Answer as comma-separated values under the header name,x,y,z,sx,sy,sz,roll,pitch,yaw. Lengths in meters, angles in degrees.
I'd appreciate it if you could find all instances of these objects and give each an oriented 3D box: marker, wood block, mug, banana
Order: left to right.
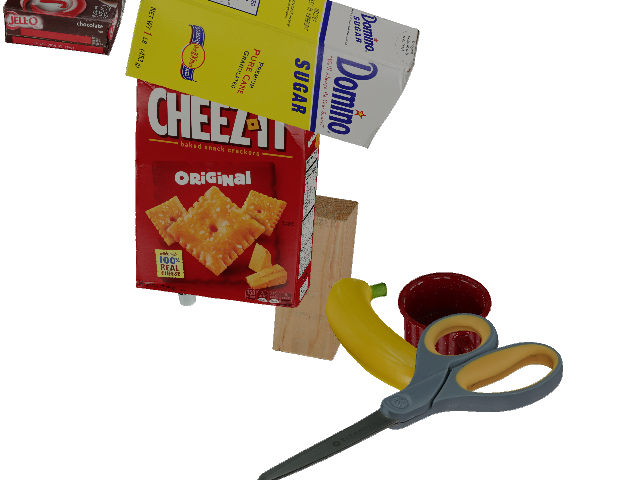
name,x,y,z,sx,sy,sz,roll,pitch,yaw
marker,-0.160,0.019,1.206,0.020,0.121,0.020,-6,30,3
wood block,-0.008,0.049,1.483,0.090,0.206,0.090,9,22,10
banana,0.044,0.070,0.842,0.069,0.037,0.198,-5,23,-11
mug,0.131,0.099,1.078,0.093,0.081,0.117,-16,38,-15

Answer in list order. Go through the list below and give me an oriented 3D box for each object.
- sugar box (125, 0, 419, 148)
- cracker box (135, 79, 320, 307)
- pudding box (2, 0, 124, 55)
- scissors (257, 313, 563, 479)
name,x,y,z,sx,sy,sz,roll,pitch,yaw
sugar box,-0.033,-0.123,0.704,0.176,0.048,0.093,18,-32,-8
cracker box,-0.089,-0.051,1.009,0.164,0.214,0.072,8,22,9
pudding box,-0.220,-0.207,0.934,0.090,0.039,0.113,7,35,-5
scissors,0.044,0.086,0.623,0.201,0.016,0.096,-12,31,-17
